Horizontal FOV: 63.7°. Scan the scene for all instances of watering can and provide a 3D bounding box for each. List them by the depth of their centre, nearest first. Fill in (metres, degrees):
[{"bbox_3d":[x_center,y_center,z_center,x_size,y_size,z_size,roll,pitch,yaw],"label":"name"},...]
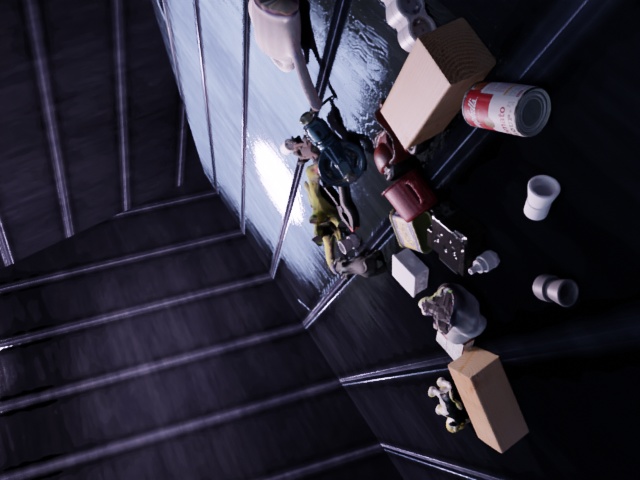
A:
[{"bbox_3d":[-0.083,-0.485,1.225,0.353,0.105,0.219,56,163,24],"label":"watering can"}]

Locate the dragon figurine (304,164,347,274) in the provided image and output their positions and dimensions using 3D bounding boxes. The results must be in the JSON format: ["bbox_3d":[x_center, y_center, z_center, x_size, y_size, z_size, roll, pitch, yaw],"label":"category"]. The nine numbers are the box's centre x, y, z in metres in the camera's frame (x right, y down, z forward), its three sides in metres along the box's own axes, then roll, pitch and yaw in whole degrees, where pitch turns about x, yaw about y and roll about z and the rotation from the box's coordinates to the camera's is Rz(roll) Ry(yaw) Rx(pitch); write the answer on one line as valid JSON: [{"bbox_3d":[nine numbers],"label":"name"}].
[{"bbox_3d":[0.005,-0.085,1.687,0.400,0.122,0.248,85,169,-50],"label":"dragon figurine"}]

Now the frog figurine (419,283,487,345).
[{"bbox_3d":[0.313,0.170,1.145,0.158,0.123,0.138,29,175,-35],"label":"frog figurine"}]
